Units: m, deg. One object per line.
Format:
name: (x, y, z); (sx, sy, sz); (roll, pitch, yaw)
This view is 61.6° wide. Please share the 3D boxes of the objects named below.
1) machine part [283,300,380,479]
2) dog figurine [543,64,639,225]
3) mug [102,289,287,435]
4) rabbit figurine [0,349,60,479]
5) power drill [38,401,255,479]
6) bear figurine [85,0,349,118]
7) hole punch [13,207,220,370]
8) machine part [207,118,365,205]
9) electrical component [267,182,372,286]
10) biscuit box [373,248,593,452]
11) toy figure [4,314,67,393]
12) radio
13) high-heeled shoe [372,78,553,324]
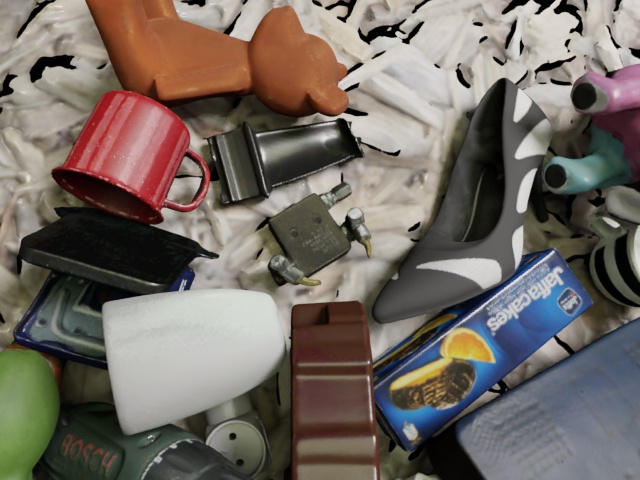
machine part: (0.003, 0.130, 0.376); (0.056, 0.179, 0.179); (1, 77, -3)
dog figurine: (0.310, -0.098, 0.458); (0.219, 0.108, 0.192); (-22, 36, -32)
mug: (-0.079, 0.078, 0.354); (0.107, 0.109, 0.081); (-10, 54, -16)
rabbit figurine: (-0.237, 0.142, 0.322); (0.170, 0.121, 0.159); (-29, 88, -23)
power drill: (-0.128, 0.218, 0.343); (0.232, 0.086, 0.207); (13, 93, 39)
bear figurine: (-0.073, -0.166, 0.456); (0.196, 0.131, 0.120); (0, 39, 7)
hole punch: (-0.163, 0.037, 0.424); (0.142, 0.116, 0.092); (14, 110, -1)
machine part: (-0.030, -0.079, 0.492); (0.139, 0.039, 0.084); (-13, 73, -7)
electrical component: (-0.003, -0.001, 0.471); (0.102, 0.045, 0.078); (-25, 82, -11)
biscuit box: (0.128, 0.086, 0.452); (0.203, 0.059, 0.063); (-34, 89, -12)
toy figure: (-0.236, 0.127, 0.415); (0.064, 0.058, 0.154); (35, 70, -39)
radio: (0.213, 0.155, 0.407); (0.230, 0.073, 0.131); (-22, 63, -19)
high-heeled shoe: (0.120, -0.042, 0.462); (0.249, 0.086, 0.145); (-29, 102, -29)
